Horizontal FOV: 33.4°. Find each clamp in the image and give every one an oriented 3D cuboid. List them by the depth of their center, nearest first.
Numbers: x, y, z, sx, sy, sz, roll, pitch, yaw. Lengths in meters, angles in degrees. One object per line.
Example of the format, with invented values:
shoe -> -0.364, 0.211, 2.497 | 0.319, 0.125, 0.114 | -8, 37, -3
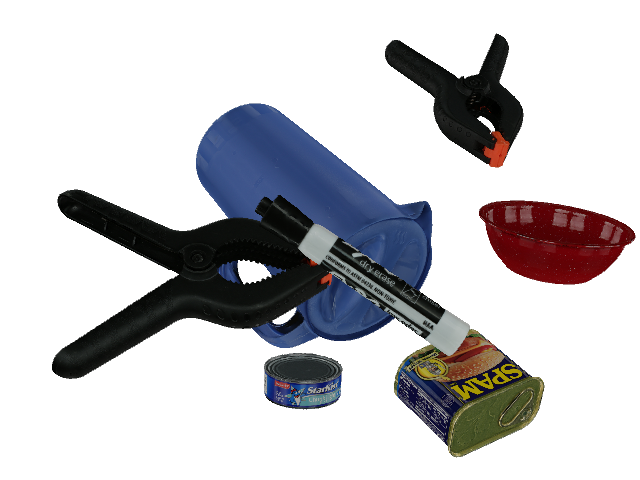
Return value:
clamp -> -0.096, 0.017, 0.781 | 0.209, 0.164, 0.036 | -8, -39, -13
clamp -> 0.124, -0.133, 0.965 | 0.120, 0.039, 0.171 | -4, 44, -2

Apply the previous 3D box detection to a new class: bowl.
bowl -> 0.243, 0.005, 1.118 | 0.162, 0.055, 0.162 | 6, 17, -2

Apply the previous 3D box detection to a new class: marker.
marker -> 0.019, 0.016, 0.529 | 0.121, 0.020, 0.020 | 34, 1, 1

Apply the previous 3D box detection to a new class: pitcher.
pitcher -> -0.025, -0.020, 0.994 | 0.149, 0.145, 0.243 | -10, 39, -34

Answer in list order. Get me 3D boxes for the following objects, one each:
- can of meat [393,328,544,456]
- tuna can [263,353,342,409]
can of meat -> 0.127, 0.129, 0.924 | 0.101, 0.057, 0.084 | -17, 38, -29
tuna can -> -0.019, 0.153, 1.164 | 0.086, 0.034, 0.086 | 2, 14, -1
